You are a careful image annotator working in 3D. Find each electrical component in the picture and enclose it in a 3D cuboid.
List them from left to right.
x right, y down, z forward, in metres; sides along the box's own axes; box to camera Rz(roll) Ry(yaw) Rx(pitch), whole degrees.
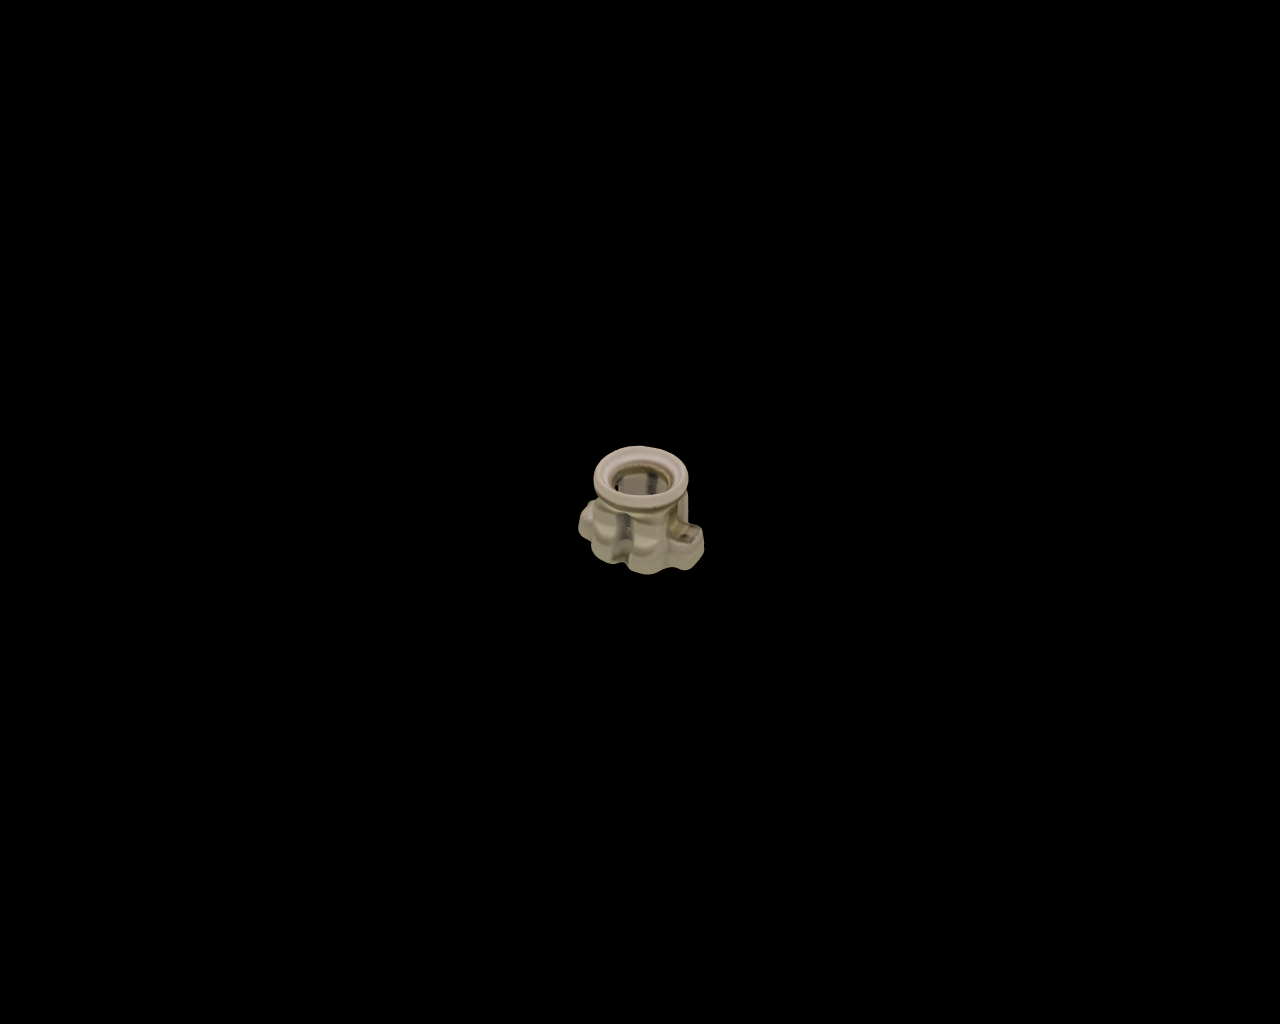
[{"bbox_3d":[0.001,-0.003,0.650,0.078,0.056,0.058,17,40,22],"label":"electrical component"}]
